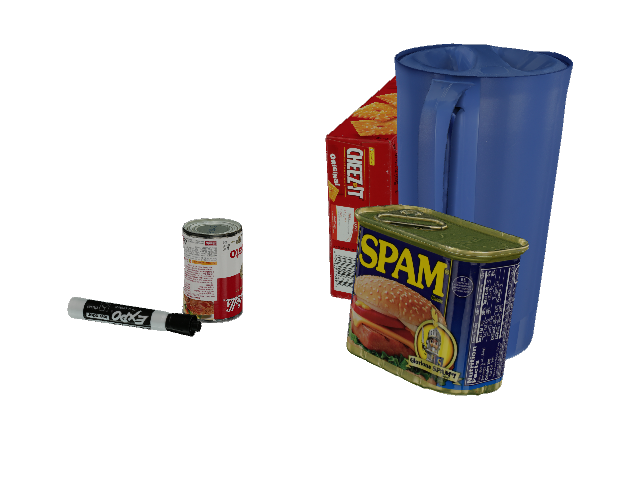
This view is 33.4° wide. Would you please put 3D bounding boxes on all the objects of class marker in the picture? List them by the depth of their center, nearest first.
[{"bbox_3d":[-0.160,0.065,0.918,0.121,0.020,0.020,7,2,16],"label":"marker"}]

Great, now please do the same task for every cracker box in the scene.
[{"bbox_3d":[0.076,-0.058,1.046,0.072,0.164,0.213,8,27,22],"label":"cracker box"}]

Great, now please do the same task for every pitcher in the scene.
[{"bbox_3d":[0.117,-0.027,0.836,0.149,0.243,0.145,-7,21,-19],"label":"pitcher"}]

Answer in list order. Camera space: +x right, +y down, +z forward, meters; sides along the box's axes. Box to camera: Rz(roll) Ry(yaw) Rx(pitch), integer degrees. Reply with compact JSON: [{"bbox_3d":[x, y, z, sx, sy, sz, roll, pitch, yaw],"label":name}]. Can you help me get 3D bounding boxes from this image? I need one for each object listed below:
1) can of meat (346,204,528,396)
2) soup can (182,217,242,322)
[{"bbox_3d":[0.061,0.032,0.601,0.057,0.084,0.102,-6,19,-39],"label":"can of meat"},{"bbox_3d":[-0.120,0.032,1.187,0.068,0.102,0.068,1,17,-1],"label":"soup can"}]
